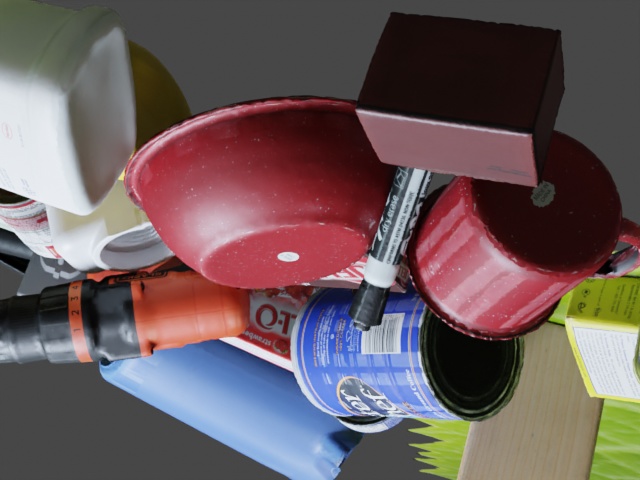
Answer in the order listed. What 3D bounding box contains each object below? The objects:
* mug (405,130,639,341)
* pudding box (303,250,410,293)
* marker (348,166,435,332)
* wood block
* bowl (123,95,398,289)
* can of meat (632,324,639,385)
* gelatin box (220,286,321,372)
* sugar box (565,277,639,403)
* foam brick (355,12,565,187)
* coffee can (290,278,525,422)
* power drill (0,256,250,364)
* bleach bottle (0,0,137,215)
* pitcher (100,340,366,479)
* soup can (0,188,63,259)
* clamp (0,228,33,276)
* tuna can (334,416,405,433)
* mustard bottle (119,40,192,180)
[{"bbox_3d":[0.110,-0.002,0.542,0.117,0.093,0.082,13,156,-8],"label":"mug"},{"bbox_3d":[-0.005,0.001,0.715,0.114,0.039,0.090,5,157,33],"label":"pudding box"},{"bbox_3d":[0.040,-0.007,0.553,0.020,0.121,0.020,16,-161,-6],"label":"marker"},{"bbox_3d":[0.150,0.170,0.791,0.091,0.206,0.090,13,160,10],"label":"wood block"},{"bbox_3d":[-0.023,-0.015,0.578,0.162,0.055,0.162,-8,159,-3],"label":"bowl"},{"bbox_3d":[0.186,0.019,0.515,0.057,0.102,0.084,10,157,20],"label":"can of meat"},{"bbox_3d":[-0.030,0.058,0.838,0.089,0.073,0.030,27,158,-26],"label":"gelatin box"},{"bbox_3d":[0.248,0.069,0.658,0.176,0.048,0.093,3,142,30],"label":"sugar box"},{"bbox_3d":[0.063,-0.062,0.471,0.078,0.051,0.053,11,161,19],"label":"foam brick"},{"bbox_3d":[0.061,0.078,0.772,0.102,0.102,0.141,30,157,-32],"label":"coffee can"},{"bbox_3d":[-0.139,0.041,0.743,0.184,0.057,0.187,-6,-170,-2],"label":"power drill"},{"bbox_3d":[-0.216,-0.091,0.516,0.251,0.068,0.102,18,143,11],"label":"bleach bottle"},{"bbox_3d":[-0.080,0.125,1.007,0.242,0.145,0.149,30,145,-23],"label":"pitcher"},{"bbox_3d":[-0.192,-0.035,0.734,0.068,0.068,0.102,13,160,11],"label":"soup can"},{"bbox_3d":[-0.299,0.000,0.962,0.171,0.039,0.120,23,154,-1],"label":"clamp"},{"bbox_3d":[0.043,0.126,0.942,0.086,0.086,0.033,9,160,21],"label":"tuna can"},{"bbox_3d":[-0.171,-0.076,0.618,0.192,0.058,0.096,6,153,29],"label":"mustard bottle"}]
